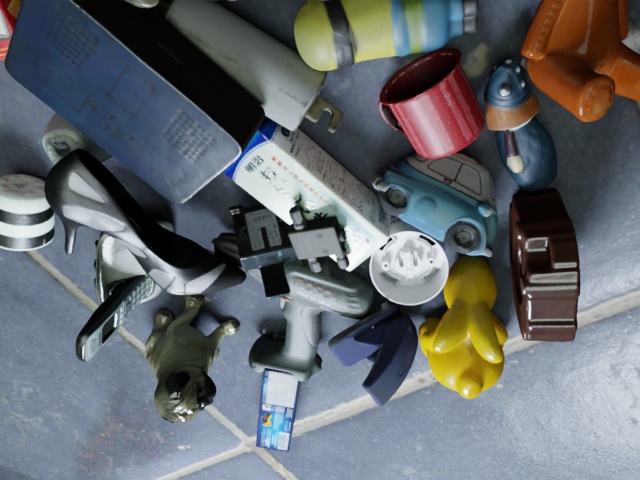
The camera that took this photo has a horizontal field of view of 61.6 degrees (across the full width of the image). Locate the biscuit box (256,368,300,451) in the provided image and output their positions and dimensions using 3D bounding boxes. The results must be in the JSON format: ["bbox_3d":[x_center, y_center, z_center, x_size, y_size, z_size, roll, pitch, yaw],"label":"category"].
[{"bbox_3d":[-0.066,0.263,0.885,0.059,0.063,0.202,9,125,0],"label":"biscuit box"}]

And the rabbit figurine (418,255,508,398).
[{"bbox_3d":[0.188,0.107,0.709,0.122,0.162,0.173,8,108,17],"label":"rabbit figurine"}]

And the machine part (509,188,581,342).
[{"bbox_3d":[0.254,0.031,0.624,0.056,0.179,0.179,-5,123,15],"label":"machine part"}]

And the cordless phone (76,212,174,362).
[{"bbox_3d":[-0.267,0.054,0.699,0.089,0.184,0.146,18,125,0],"label":"cordless phone"}]

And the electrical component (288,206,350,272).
[{"bbox_3d":[-0.001,-0.002,0.629,0.063,0.021,0.093,-9,124,19],"label":"electrical component"}]

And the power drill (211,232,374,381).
[{"bbox_3d":[-0.051,0.096,0.769,0.232,0.086,0.207,14,118,-2],"label":"power drill"}]

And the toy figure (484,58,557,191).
[{"bbox_3d":[0.215,-0.124,0.586,0.058,0.064,0.154,-17,121,28],"label":"toy figure"}]

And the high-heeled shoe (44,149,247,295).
[{"bbox_3d":[-0.188,-0.020,0.629,0.249,0.086,0.145,12,126,-24],"label":"high-heeled shoe"}]

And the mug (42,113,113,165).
[{"bbox_3d":[-0.259,-0.124,0.624,0.110,0.107,0.080,-3,125,12],"label":"mug"}]

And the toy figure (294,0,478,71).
[{"bbox_3d":[0.063,-0.217,0.528,0.180,0.089,0.082,-3,116,12],"label":"toy figure"}]

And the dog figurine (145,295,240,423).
[{"bbox_3d":[-0.215,0.194,0.782,0.121,0.191,0.172,32,124,-13],"label":"dog figurine"}]

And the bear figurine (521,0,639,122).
[{"bbox_3d":[0.258,-0.225,0.479,0.120,0.132,0.195,-13,130,-18],"label":"bear figurine"}]

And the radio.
[{"bbox_3d":[-0.183,-0.148,0.537,0.229,0.073,0.131,40,131,-17],"label":"radio"}]

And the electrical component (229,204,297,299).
[{"bbox_3d":[-0.068,0.011,0.674,0.075,0.119,0.047,-9,157,-5],"label":"electrical component"}]

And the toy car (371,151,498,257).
[{"bbox_3d":[0.145,-0.055,0.629,0.162,0.109,0.103,30,100,0],"label":"toy car"}]

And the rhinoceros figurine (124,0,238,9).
[{"bbox_3d":[-0.100,-0.254,0.492,0.190,0.112,0.073,-14,113,-19],"label":"rhinoceros figurine"}]

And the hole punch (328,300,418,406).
[{"bbox_3d":[0.088,0.156,0.735,0.116,0.092,0.142,-35,144,-2],"label":"hole punch"}]

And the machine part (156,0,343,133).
[{"bbox_3d":[-0.081,-0.190,0.573,0.243,0.079,0.079,28,123,-11],"label":"machine part"}]
